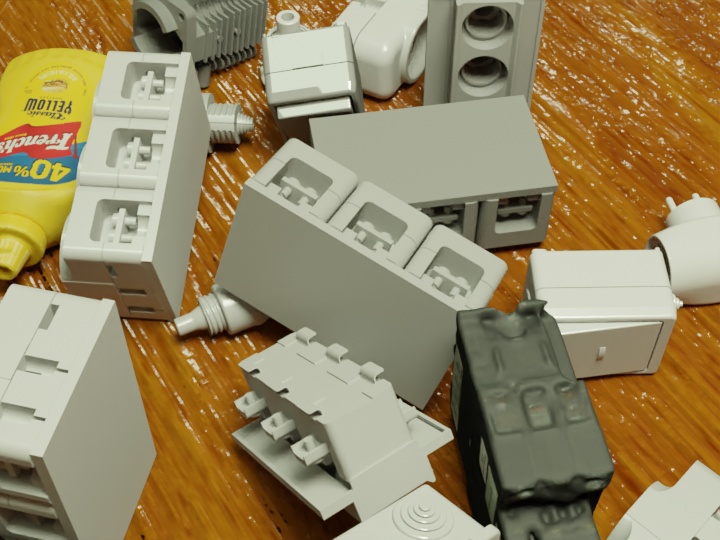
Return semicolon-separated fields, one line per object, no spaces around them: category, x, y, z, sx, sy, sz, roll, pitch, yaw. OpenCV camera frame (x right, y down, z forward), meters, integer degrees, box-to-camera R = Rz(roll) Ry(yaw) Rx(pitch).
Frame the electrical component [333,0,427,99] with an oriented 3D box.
electrical component;0.021;-0.180;0.833;0.059;0.053;0.095;22;54;18

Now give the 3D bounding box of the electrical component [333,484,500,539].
electrical component;0.015;0.162;0.517;0.100;0.099;0.048;-22;40;-38

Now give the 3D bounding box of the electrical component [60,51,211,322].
electrical component;-0.143;-0.054;0.689;0.062;0.089;0.150;4;64;3

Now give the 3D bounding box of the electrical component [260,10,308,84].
electrical component;-0.053;-0.167;0.818;0.048;0.062;0.048;0;51;0

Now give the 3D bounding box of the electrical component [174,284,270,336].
electrical component;-0.087;0.025;0.678;0.061;0.035;0.035;-22;54;-13

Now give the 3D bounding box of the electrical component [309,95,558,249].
electrical component;0.046;-0.058;0.728;0.150;0.061;0.089;-7;51;-5

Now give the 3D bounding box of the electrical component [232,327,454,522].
electrical component;-0.018;0.078;0.579;0.079;0.063;0.121;-29;22;-20

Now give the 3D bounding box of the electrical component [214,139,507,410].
electrical component;0.000;0.000;0.638;0.150;0.089;0.061;31;46;6

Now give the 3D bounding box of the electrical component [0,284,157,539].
electrical component;-0.158;0.089;0.552;0.062;0.150;0.089;10;52;7

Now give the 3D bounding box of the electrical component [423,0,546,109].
electrical component;0.085;-0.156;0.770;0.079;0.121;0.063;-1;48;-1

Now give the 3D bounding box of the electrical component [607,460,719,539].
electrical component;0.163;0.150;0.564;0.056;0.050;0.089;37;60;26

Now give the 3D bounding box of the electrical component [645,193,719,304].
electrical component;0.226;-0.020;0.708;0.077;0.043;0.079;-8;51;-6

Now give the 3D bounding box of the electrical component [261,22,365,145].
electrical component;-0.030;-0.123;0.768;0.062;0.096;0.061;-8;72;4

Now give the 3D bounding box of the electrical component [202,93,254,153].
electrical component;-0.118;-0.107;0.781;0.081;0.043;0.043;2;51;2

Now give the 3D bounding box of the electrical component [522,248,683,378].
electrical component;0.150;0.029;0.656;0.096;0.061;0.061;-1;51;0
